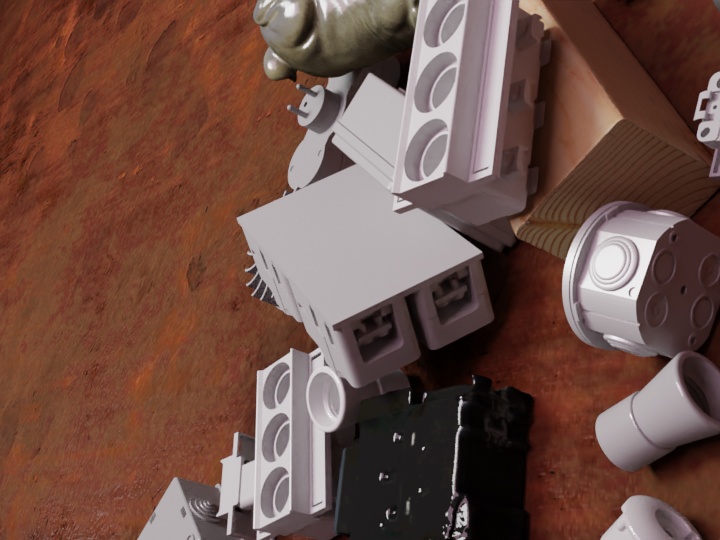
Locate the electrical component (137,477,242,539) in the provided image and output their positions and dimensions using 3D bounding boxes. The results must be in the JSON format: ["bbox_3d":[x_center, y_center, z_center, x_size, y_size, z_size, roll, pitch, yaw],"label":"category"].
[{"bbox_3d":[-0.140,0.228,0.868,0.099,0.048,0.099,-59,33,13],"label":"electrical component"}]

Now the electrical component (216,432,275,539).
[{"bbox_3d":[-0.073,0.163,0.819,0.064,0.042,0.081,-30,48,41],"label":"electrical component"}]

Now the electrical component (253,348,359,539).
[{"bbox_3d":[-0.037,0.127,0.769,0.079,0.063,0.121,-35,44,40],"label":"electrical component"}]

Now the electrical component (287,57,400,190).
[{"bbox_3d":[-0.027,-0.130,0.901,0.052,0.074,0.138,25,92,57],"label":"electrical component"}]

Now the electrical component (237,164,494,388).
[{"bbox_3d":[0.000,0.000,0.744,0.105,0.060,0.186,-25,31,-13],"label":"electrical component"}]

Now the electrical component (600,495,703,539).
[{"bbox_3d":[0.136,0.145,0.529,0.062,0.048,0.048,-57,33,27],"label":"electrical component"}]

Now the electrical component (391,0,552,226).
[{"bbox_3d":[0.063,-0.091,0.589,0.079,0.063,0.121,-18,57,51],"label":"electrical component"}]

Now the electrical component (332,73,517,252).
[{"bbox_3d":[0.051,-0.073,0.722,0.056,0.109,0.108,-58,34,10],"label":"electrical component"}]

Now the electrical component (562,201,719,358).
[{"bbox_3d":[0.149,0.006,0.562,0.051,0.080,0.080,16,84,52],"label":"electrical component"}]

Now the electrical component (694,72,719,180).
[{"bbox_3d":[0.207,-0.072,0.540,0.081,0.064,0.042,0,72,55],"label":"electrical component"}]

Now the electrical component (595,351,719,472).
[{"bbox_3d":[0.153,0.075,0.549,0.065,0.044,0.044,-43,39,40],"label":"electrical component"}]

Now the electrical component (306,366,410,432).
[{"bbox_3d":[0.002,0.085,0.735,0.044,0.065,0.044,2,93,53],"label":"electrical component"}]
